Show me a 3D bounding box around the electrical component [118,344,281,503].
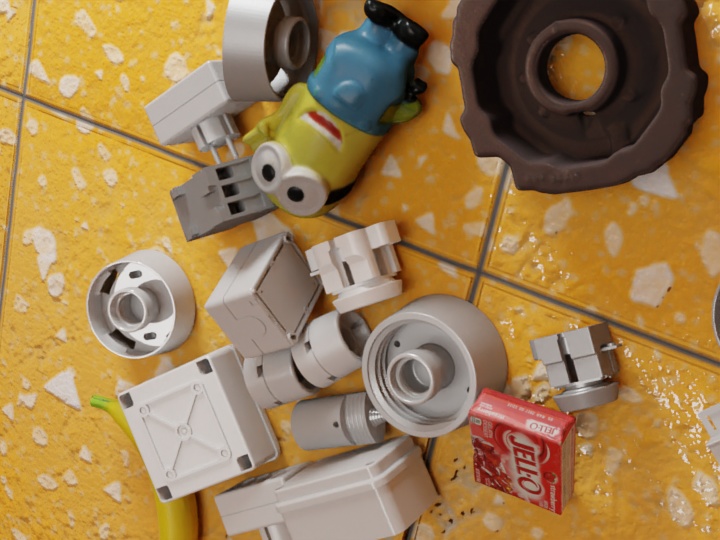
[{"bbox_3d":[-0.142,0.136,0.954,0.109,0.056,0.108,-24,87,23],"label":"electrical component"}]

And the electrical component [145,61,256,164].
[{"bbox_3d":[-0.125,-0.123,0.904,0.083,0.047,0.075,-27,86,33],"label":"electrical component"}]

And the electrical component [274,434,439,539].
[{"bbox_3d":[-0.004,0.183,0.877,0.113,0.078,0.057,-22,92,33],"label":"electrical component"}]

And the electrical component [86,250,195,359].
[{"bbox_3d":[-0.199,0.032,0.985,0.099,0.064,0.099,3,99,17],"label":"electrical component"}]

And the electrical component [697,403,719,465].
[{"bbox_3d":[0.265,0.118,0.709,0.042,0.064,0.081,-32,83,31],"label":"electrical component"}]

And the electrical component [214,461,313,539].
[{"bbox_3d":[-0.072,0.218,0.943,0.083,0.047,0.075,-22,88,33],"label":"electrical component"}]

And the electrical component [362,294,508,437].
[{"bbox_3d":[0.052,0.077,0.831,0.108,0.060,0.108,7,104,30],"label":"electrical component"}]

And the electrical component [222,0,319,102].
[{"bbox_3d":[-0.075,-0.178,0.835,0.064,0.099,0.099,11,106,22],"label":"electrical component"}]

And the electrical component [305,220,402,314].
[{"bbox_3d":[0.000,0.000,0.848,0.078,0.058,0.057,-20,87,33],"label":"electrical component"}]

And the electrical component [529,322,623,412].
[{"bbox_3d":[0.159,0.071,0.775,0.066,0.048,0.055,-17,84,33],"label":"electrical component"}]

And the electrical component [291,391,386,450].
[{"bbox_3d":[-0.012,0.124,0.889,0.081,0.043,0.043,-12,94,32],"label":"electrical component"}]

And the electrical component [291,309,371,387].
[{"bbox_3d":[-0.021,0.062,0.876,0.047,0.055,0.055,-29,85,29],"label":"electrical component"}]

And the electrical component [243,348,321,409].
[{"bbox_3d":[-0.063,0.085,0.906,0.047,0.055,0.055,-17,91,29],"label":"electrical component"}]

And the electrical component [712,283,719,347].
[{"bbox_3d":[0.282,0.029,0.694,0.099,0.064,0.099,9,103,44],"label":"electrical component"}]

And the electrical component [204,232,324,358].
[{"bbox_3d":[-0.077,0.017,0.881,0.061,0.096,0.061,-18,120,33],"label":"electrical component"}]
